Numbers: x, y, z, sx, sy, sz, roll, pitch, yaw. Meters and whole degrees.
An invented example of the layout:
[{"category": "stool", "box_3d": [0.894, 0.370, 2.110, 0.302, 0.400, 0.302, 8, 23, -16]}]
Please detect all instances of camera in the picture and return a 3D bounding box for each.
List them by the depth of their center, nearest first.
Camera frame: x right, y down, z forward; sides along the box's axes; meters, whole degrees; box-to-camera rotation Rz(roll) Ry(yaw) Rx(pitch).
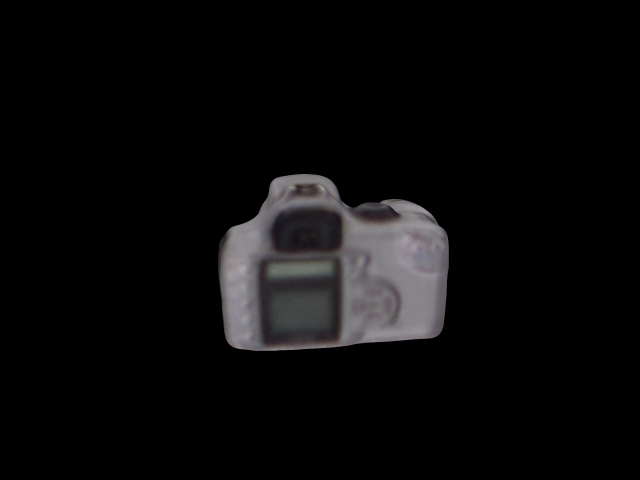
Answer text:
[{"category": "camera", "box_3d": [0.004, 0.001, 0.400, 0.143, 0.101, 0.136, -2, 18, -7]}]
